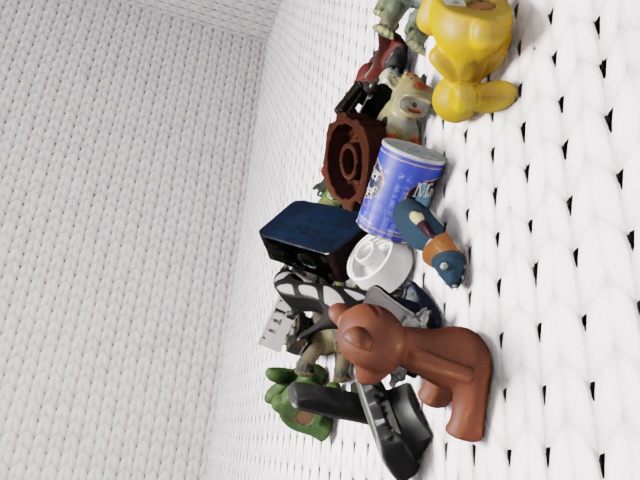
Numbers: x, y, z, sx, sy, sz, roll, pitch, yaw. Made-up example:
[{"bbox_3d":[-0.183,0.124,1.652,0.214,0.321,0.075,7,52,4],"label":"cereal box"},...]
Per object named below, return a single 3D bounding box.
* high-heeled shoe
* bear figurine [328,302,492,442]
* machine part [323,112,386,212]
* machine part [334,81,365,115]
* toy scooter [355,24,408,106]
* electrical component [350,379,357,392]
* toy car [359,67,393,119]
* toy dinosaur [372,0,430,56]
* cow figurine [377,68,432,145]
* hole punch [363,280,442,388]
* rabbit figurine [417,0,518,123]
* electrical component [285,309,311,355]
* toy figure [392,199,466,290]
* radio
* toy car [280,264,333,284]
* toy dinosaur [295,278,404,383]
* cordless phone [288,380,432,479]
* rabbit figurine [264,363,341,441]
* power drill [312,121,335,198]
[{"bbox_3d":[0.004,0.084,0.953,0.145,0.086,0.249,-32,32,2],"label":"high-heeled shoe"},{"bbox_3d":[0.099,0.148,0.630,0.120,0.196,0.131,-142,63,-69],"label":"bear figurine"},{"bbox_3d":[0.064,-0.139,0.953,0.179,0.056,0.179,174,90,-67],"label":"machine part"},{"bbox_3d":[0.059,-0.271,1.080,0.084,0.039,0.139,-61,0,3],"label":"machine part"},{"bbox_3d":[0.128,-0.364,1.096,0.184,0.075,0.135,140,139,-62],"label":"toy scooter"},{"bbox_3d":[0.071,0.282,0.954,0.094,0.021,0.063,126,150,-55],"label":"electrical component"},{"bbox_3d":[0.112,-0.245,1.062,0.056,0.073,0.201,-42,-12,-39],"label":"toy car"},{"bbox_3d":[0.178,-0.437,0.915,0.192,0.131,0.405,-55,22,30],"label":"toy dinosaur"},{"bbox_3d":[0.139,-0.212,0.949,0.195,0.085,0.127,132,140,-64],"label":"cow figurine"},{"bbox_3d":[0.124,0.130,0.791,0.116,0.092,0.142,40,120,38],"label":"hole punch"},{"bbox_3d":[0.204,-0.231,0.729,0.173,0.122,0.162,97,162,-45],"label":"rabbit figurine"},{"bbox_3d":[-0.047,0.171,1.030,0.078,0.045,0.102,-58,16,27],"label":"electrical component"},{"bbox_3d":[0.156,0.003,0.749,0.058,0.064,0.155,-51,48,20],"label":"toy figure"},{"bbox_3d":[-0.002,-0.003,1.024,0.230,0.131,0.073,14,135,45],"label":"radio"},{"bbox_3d":[-0.016,0.053,1.275,0.162,0.109,0.103,-29,35,59],"label":"toy car"},{"bbox_3d":[0.023,0.176,1.060,0.471,0.105,0.198,-43,30,50],"label":"toy dinosaur"},{"bbox_3d":[0.049,0.254,0.757,0.147,0.184,0.088,-109,38,-61],"label":"cordless phone"},{"bbox_3d":[-0.038,0.319,1.122,0.170,0.159,0.121,-79,-5,-74],"label":"rabbit figurine"},{"bbox_3d":[0.049,-0.194,1.249,0.232,0.086,0.207,-125,44,-71],"label":"power drill"}]
